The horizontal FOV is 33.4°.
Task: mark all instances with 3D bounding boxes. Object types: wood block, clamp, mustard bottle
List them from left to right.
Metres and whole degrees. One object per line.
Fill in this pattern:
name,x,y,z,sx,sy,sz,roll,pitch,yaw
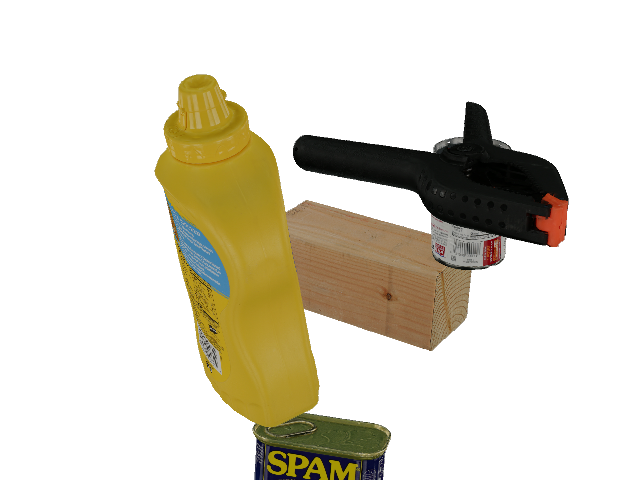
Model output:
mustard bottle,-0.046,0.002,0.556,0.058,0.191,0.096,-22,39,-16
wood block,0.048,0.034,1.143,0.206,0.091,0.090,17,29,28
clamp,0.086,-0.046,0.726,0.164,0.036,0.210,-12,28,-19

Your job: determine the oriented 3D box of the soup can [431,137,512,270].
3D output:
soup can,0.133,-0.033,0.943,0.068,0.102,0.068,-1,25,0

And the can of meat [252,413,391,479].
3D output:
can of meat,-0.002,0.183,0.810,0.102,0.084,0.057,7,14,11
